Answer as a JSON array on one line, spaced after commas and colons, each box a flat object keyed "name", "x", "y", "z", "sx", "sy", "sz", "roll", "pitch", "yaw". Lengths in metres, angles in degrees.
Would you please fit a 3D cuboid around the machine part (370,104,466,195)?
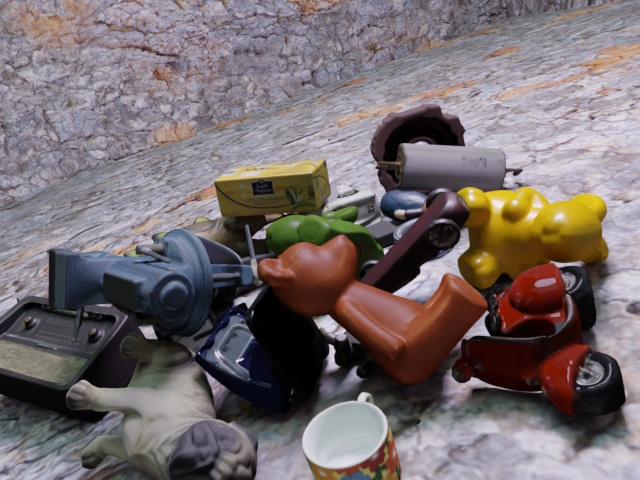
[{"name": "machine part", "x": 0.177, "y": -0.154, "z": 0.956, "sx": 0.179, "sy": 0.179, "sz": 0.056, "roll": -16, "pitch": 19, "yaw": 5}]

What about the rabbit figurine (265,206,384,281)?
[{"name": "rabbit figurine", "x": -0.002, "y": -0.002, "z": 0.781, "sx": 0.159, "sy": 0.121, "sz": 0.170, "roll": -20, "pitch": 29, "yaw": -37}]

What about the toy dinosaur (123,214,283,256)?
[{"name": "toy dinosaur", "x": -0.244, "y": 0.032, "z": 0.933, "sx": 0.471, "sy": 0.105, "sz": 0.199, "roll": -22, "pitch": 14, "yaw": -34}]

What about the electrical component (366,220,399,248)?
[{"name": "electrical component", "x": 0.100, "y": -0.011, "z": 0.867, "sx": 0.094, "sy": 0.021, "sz": 0.063, "roll": -22, "pitch": 22, "yaw": -9}]

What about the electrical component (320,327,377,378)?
[{"name": "electrical component", "x": 0.051, "y": 0.105, "z": 0.606, "sx": 0.078, "sy": 0.045, "sz": 0.102, "roll": 7, "pitch": 33, "yaw": 47}]

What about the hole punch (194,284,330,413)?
[{"name": "hole punch", "x": -0.058, "y": 0.117, "z": 0.578, "sx": 0.092, "sy": 0.115, "sz": 0.142, "roll": -31, "pitch": 10, "yaw": 20}]

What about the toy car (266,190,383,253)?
[{"name": "toy car", "x": 0.007, "y": -0.025, "z": 0.900, "sx": 0.202, "sy": 0.073, "sz": 0.056, "roll": -22, "pitch": 22, "yaw": -9}]

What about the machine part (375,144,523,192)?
[{"name": "machine part", "x": 0.216, "y": -0.119, "z": 0.896, "sx": 0.243, "sy": 0.079, "sz": 0.079, "roll": 4, "pitch": 24, "yaw": 0}]

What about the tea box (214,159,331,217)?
[{"name": "tea box", "x": -0.076, "y": -0.086, "z": 0.893, "sx": 0.170, "sy": 0.068, "sz": 0.098, "roll": -1, "pitch": 22, "yaw": 18}]

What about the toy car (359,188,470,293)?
[{"name": "toy car", "x": 0.107, "y": 0.022, "z": 0.657, "sx": 0.202, "sy": 0.053, "sz": 0.089, "roll": -51, "pitch": 14, "yaw": 30}]

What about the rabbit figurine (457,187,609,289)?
[{"name": "rabbit figurine", "x": 0.255, "y": -0.003, "z": 0.615, "sx": 0.162, "sy": 0.121, "sz": 0.173, "roll": 0, "pitch": -2, "yaw": -13}]

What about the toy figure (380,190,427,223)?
[{"name": "toy figure", "x": 0.171, "y": -0.054, "z": 0.866, "sx": 0.155, "sy": 0.057, "sz": 0.064, "roll": 9, "pitch": 70, "yaw": 41}]

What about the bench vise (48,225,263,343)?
[{"name": "bench vise", "x": -0.178, "y": 0.048, "z": 0.631, "sx": 0.224, "sy": 0.128, "sz": 0.240, "roll": -9, "pitch": -5, "yaw": 44}]

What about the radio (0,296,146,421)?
[{"name": "radio", "x": -0.350, "y": 0.148, "z": 0.715, "sx": 0.230, "sy": 0.073, "sz": 0.131, "roll": 5, "pitch": 42, "yaw": 27}]

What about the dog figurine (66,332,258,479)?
[{"name": "dog figurine", "x": -0.123, "y": 0.175, "z": 0.536, "sx": 0.191, "sy": 0.121, "sz": 0.172, "roll": 9, "pitch": 35, "yaw": 22}]

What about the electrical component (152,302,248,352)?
[{"name": "electrical component", "x": -0.152, "y": 0.112, "z": 0.706, "sx": 0.119, "sy": 0.074, "sz": 0.048, "roll": -28, "pitch": 25, "yaw": -14}]

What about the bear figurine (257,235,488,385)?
[{"name": "bear figurine", "x": 0.046, "y": 0.047, "z": 0.537, "sx": 0.132, "sy": 0.196, "sz": 0.120, "roll": -52, "pitch": -11, "yaw": 7}]

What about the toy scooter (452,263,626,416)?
[{"name": "toy scooter", "x": 0.193, "y": 0.089, "z": 0.506, "sx": 0.135, "sy": 0.075, "sz": 0.184, "roll": -11, "pitch": 28, "yaw": 21}]

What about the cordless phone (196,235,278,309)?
[{"name": "cordless phone", "x": -0.123, "y": 0.038, "z": 0.799, "sx": 0.184, "sy": 0.089, "sz": 0.146, "roll": -14, "pitch": -25, "yaw": -24}]
